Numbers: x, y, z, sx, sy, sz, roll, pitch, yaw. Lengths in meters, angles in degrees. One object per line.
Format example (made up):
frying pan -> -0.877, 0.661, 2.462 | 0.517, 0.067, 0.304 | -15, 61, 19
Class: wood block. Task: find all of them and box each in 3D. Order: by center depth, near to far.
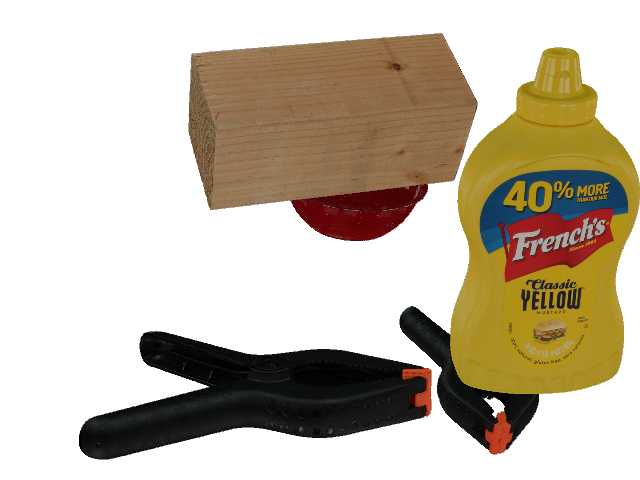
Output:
wood block -> 0.006, -0.096, 0.846 | 0.205, 0.091, 0.090 | -7, -38, -15

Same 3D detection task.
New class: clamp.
clamp -> -0.037, 0.091, 0.681 | 0.210, 0.036, 0.164 | -2, 16, -3
clamp -> 0.140, 0.104, 0.862 | 0.120, 0.039, 0.171 | -7, 34, -8

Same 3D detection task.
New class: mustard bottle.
mustard bottle -> 0.123, -0.010, 0.582 | 0.096, 0.192, 0.058 | -1, 25, -1

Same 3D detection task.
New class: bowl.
bowl -> 0.033, -0.043, 1.159 | 0.162, 0.055, 0.162 | 4, 26, -2
